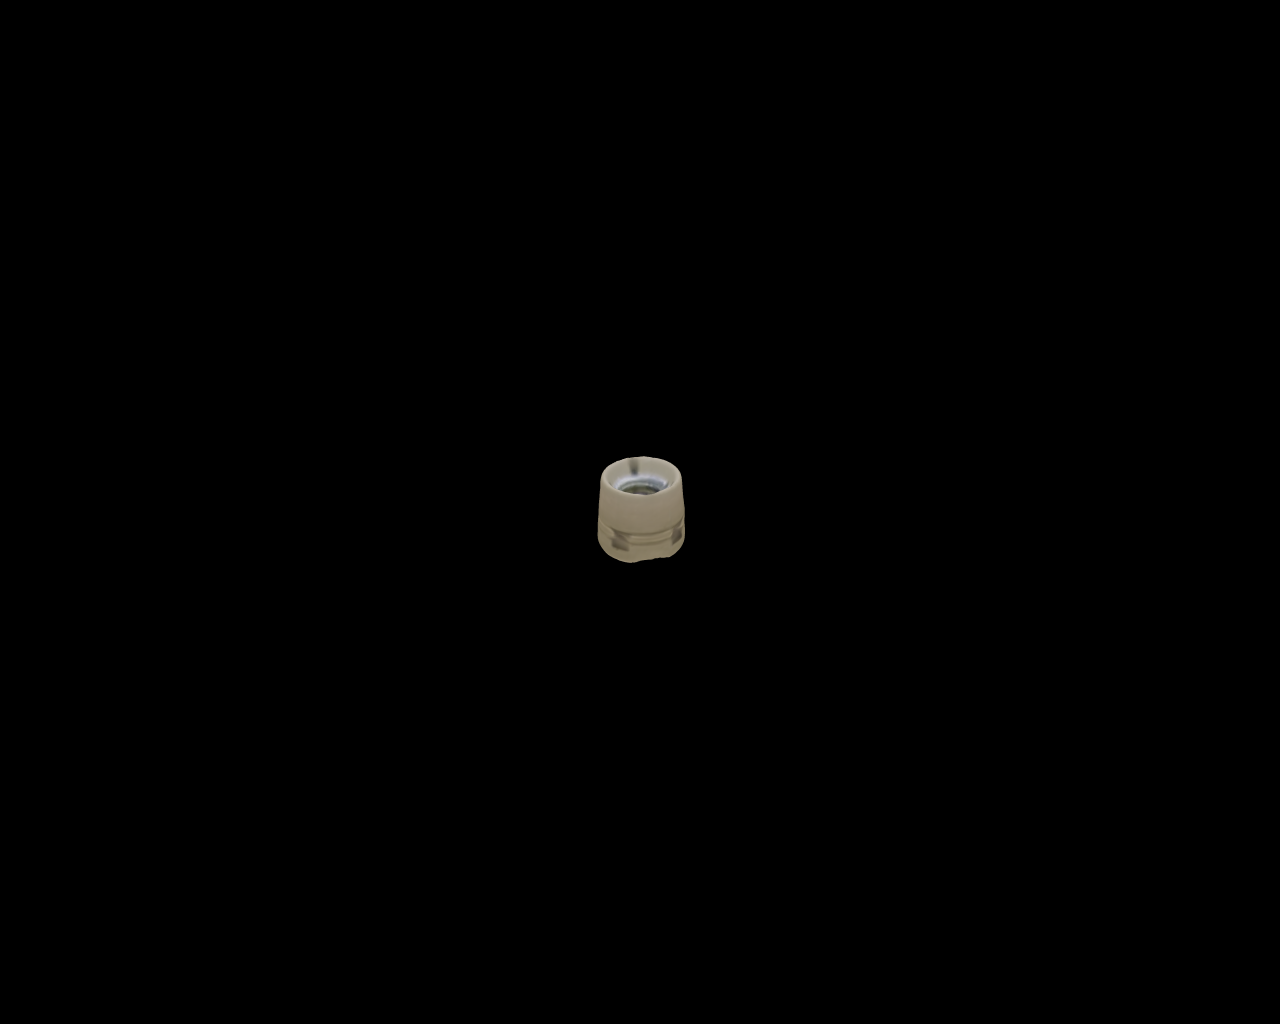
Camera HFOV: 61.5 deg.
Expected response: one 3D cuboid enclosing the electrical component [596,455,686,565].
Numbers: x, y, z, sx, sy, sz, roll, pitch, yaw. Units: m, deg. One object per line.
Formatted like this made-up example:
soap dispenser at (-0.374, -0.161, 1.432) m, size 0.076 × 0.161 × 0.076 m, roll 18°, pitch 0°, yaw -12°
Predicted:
electrical component at (0.001, -0.003, 0.650) m, size 0.055 × 0.047 × 0.055 m, roll 0°, pitch 32°, yaw 0°
